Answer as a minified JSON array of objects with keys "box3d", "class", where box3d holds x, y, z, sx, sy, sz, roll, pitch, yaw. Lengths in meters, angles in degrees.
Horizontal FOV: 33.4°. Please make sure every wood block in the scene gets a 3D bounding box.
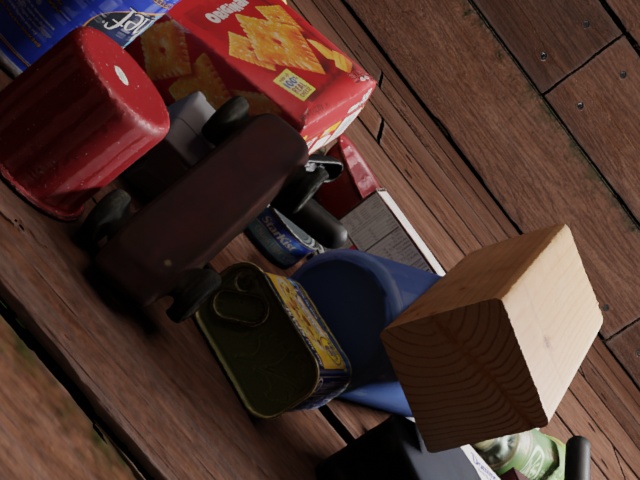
[{"box3d":[0.133,0.063,0.772,0.205,0.090,0.091,-30,100,-62],"class":"wood block"}]

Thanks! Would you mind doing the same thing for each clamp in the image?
[{"box3d":[0.249,0.292,1.035,0.209,0.036,0.164,-18,96,-64],"class":"clamp"},{"box3d":[-0.048,-0.052,0.884,0.171,0.039,0.120,16,29,-23],"class":"clamp"}]

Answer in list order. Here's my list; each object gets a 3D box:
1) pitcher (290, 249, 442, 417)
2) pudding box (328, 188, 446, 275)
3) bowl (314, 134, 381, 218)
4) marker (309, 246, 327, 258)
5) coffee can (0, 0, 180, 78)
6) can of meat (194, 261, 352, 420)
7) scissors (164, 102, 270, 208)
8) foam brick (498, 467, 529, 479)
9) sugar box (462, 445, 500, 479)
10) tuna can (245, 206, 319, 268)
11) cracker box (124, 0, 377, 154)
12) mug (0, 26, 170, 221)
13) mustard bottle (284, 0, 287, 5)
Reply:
[{"box3d":[0.060,0.074,0.876,0.242,0.149,0.145,23,68,-58],"class":"pitcher"},{"box3d":[0.057,0.019,1.057,0.113,0.090,0.039,55,15,8],"class":"pudding box"},{"box3d":[0.038,-0.035,1.170,0.162,0.055,0.162,58,12,-20],"class":"bowl"},{"box3d":[-0.007,0.001,1.039,0.020,0.020,0.121,40,19,-43],"class":"marker"},{"box3d":[-0.157,-0.177,0.723,0.102,0.140,0.103,49,14,-17],"class":"coffee can"},{"box3d":[-0.029,0.069,0.726,0.102,0.057,0.083,58,13,16],"class":"can of meat"},{"box3d":[-0.119,-0.102,0.842,0.201,0.016,0.096,36,19,-17],"class":"scissors"},{"box3d":[0.179,0.257,0.960,0.053,0.051,0.078,42,18,-38],"class":"foam brick"},{"box3d":[0.131,0.238,0.862,0.093,0.048,0.176,49,11,-18],"class":"sugar box"},{"box3d":[-0.040,-0.017,0.945,0.086,0.034,0.086,49,14,-18],"class":"tuna can"},{"box3d":[-0.073,-0.157,0.865,0.214,0.072,0.164,42,31,5],"class":"cracker box"},{"box3d":[-0.141,-0.072,0.646,0.093,0.081,0.117,55,14,7],"class":"mug"},{"box3d":[-0.043,-0.195,1.109,0.192,0.058,0.096,68,14,15],"class":"mustard bottle"}]
